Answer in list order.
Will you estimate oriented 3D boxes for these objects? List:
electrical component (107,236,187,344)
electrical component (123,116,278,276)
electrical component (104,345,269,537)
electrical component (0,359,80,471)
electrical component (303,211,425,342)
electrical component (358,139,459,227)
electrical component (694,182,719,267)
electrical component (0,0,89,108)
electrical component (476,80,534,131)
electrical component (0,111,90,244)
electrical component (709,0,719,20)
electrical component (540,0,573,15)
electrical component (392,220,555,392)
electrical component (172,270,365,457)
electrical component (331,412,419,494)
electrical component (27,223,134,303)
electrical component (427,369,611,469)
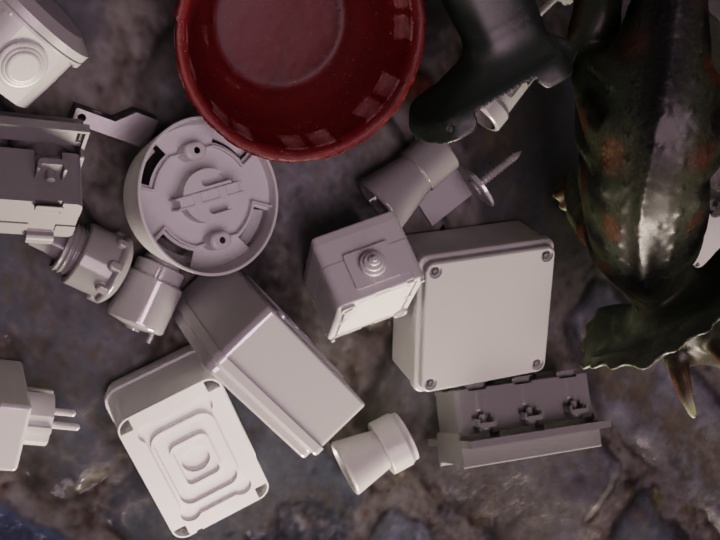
[{"bbox_3d":[-0.136,0.007,0.711,0.040,0.040,0.078,28,82,-30],"label":"electrical component"},{"bbox_3d":[-0.100,-0.046,0.679,0.099,0.064,0.099,-1,92,-27],"label":"electrical component"},{"bbox_3d":[-0.122,0.119,0.755,0.078,0.057,0.113,-26,120,-11],"label":"electrical component"},{"bbox_3d":[-0.221,0.094,0.697,0.077,0.065,0.047,10,108,-26],"label":"electrical component"},{"bbox_3d":[0.000,0.000,0.732,0.062,0.096,0.061,-20,75,-13],"label":"electrical component"},{"bbox_3d":[0.037,-0.066,0.752,0.065,0.044,0.044,-42,121,-7],"label":"electrical component"},{"bbox_3d":[0.270,-0.022,0.861,0.050,0.055,0.089,-21,118,-14],"label":"electrical component"},{"bbox_3d":[-0.196,-0.135,0.601,0.051,0.080,0.080,-43,121,5],"label":"electrical component"},{"bbox_3d":[0.095,-0.127,0.752,0.040,0.040,0.046,41,86,-31],"label":"electrical component"},{"bbox_3d":[-0.225,-0.056,0.625,0.121,0.063,0.078,3,153,-24],"label":"electrical component"},{"bbox_3d":[0.305,-0.237,0.753,0.060,0.105,0.186,11,107,-27],"label":"electrical component"},{"bbox_3d":[0.144,-0.207,0.732,0.077,0.047,0.065,-44,121,0],"label":"electrical component"},{"bbox_3d":[0.083,0.026,0.802,0.109,0.056,0.108,-8,115,-20],"label":"electrical component"},{"bbox_3d":[-0.064,0.056,0.723,0.056,0.109,0.108,-44,121,-3],"label":"electrical component"},{"bbox_3d":[0.012,0.140,0.829,0.055,0.045,0.045,-26,120,-11],"label":"electrical component"},{"bbox_3d":[-0.179,-0.011,0.683,0.062,0.048,0.048,28,99,-23],"label":"electrical component"},{"bbox_3d":[0.123,0.116,0.850,0.121,0.079,0.063,-5,85,-21],"label":"electrical component"}]
